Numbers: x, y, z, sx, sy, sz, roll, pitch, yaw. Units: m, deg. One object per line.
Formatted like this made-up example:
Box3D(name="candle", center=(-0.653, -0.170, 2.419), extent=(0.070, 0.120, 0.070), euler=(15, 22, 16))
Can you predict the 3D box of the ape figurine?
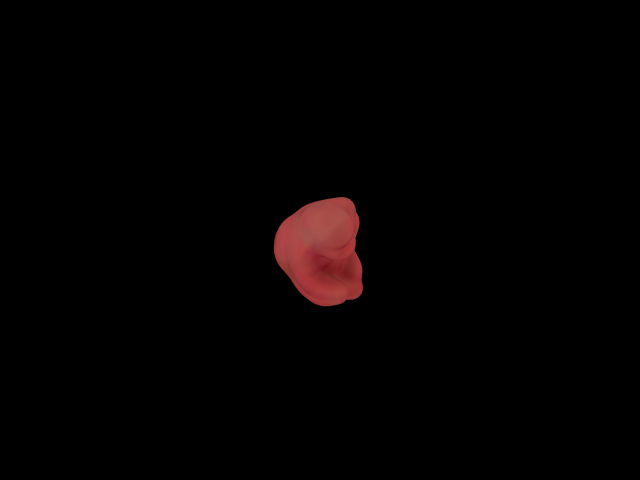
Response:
Box3D(name="ape figurine", center=(0.004, 0.001, 0.400), extent=(0.076, 0.092, 0.078), euler=(27, 76, 8))
